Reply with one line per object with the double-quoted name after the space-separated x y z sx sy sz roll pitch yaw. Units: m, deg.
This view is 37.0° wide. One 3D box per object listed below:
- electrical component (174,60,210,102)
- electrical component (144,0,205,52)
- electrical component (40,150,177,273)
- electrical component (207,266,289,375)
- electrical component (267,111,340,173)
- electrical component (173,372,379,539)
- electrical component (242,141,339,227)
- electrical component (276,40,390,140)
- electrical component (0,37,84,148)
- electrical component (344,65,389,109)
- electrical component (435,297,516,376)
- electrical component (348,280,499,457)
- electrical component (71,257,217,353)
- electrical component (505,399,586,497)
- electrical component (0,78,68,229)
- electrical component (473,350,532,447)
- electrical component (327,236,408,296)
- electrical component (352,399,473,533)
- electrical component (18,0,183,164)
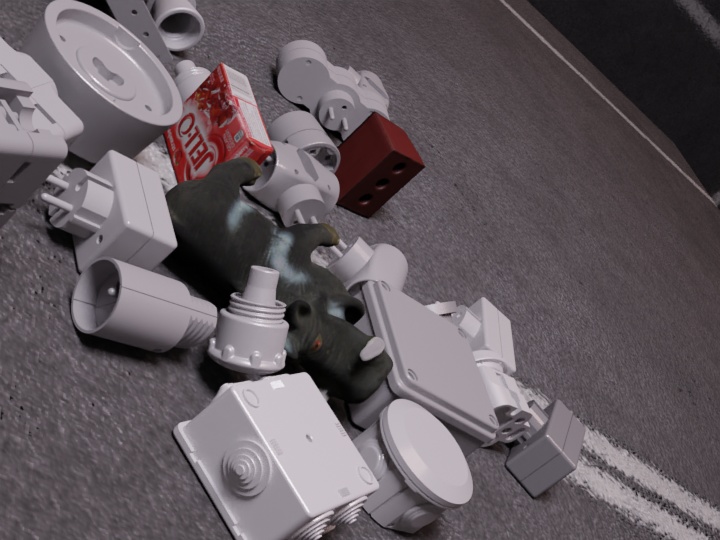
-0.130 -0.140 0.857 0.043 0.043 0.062 17 38 -52 "electrical component"
-0.162 -0.223 0.928 0.045 0.045 0.055 25 32 -45 "electrical component"
-0.156 -0.036 0.634 0.077 0.047 0.065 27 31 -43 "electrical component"
-0.063 0.029 0.645 0.048 0.062 0.048 13 6 -1 "electrical component"
-0.051 -0.104 0.930 0.055 0.055 0.047 21 32 -49 "electrical component"
-0.044 0.107 0.609 0.099 0.048 0.100 56 23 16 "electrical component"
-0.051 -0.059 0.870 0.077 0.043 0.079 22 35 -48 "electrical component"
-0.025 -0.164 1.076 0.138 0.052 0.073 35 26 -30 "electrical component"
-0.213 -0.095 0.623 0.089 0.050 0.055 46 23 -5 "electrical component"
-0.010 -0.194 1.163 0.079 0.043 0.077 41 24 -20 "electrical component"
0.092 0.057 0.943 0.076 0.047 0.083 42 23 -17 "electrical component"
0.039 0.077 0.798 0.109 0.056 0.108 32 28 -36 "electrical component"
-0.118 0.024 0.613 0.081 0.043 0.043 23 34 -47 "electrical component"
0.146 0.136 0.914 0.075 0.047 0.083 49 22 0 "electrical component"
-0.198 -0.049 0.523 0.050 0.089 0.056 55 23 15 "electrical component"
0.099 0.102 0.869 0.078 0.058 0.057 25 35 -44 "electrical component"
0.000 0.000 0.868 0.079 0.044 0.077 45 23 -10 "electrical component"
0.032 0.130 0.710 0.080 0.051 0.080 40 24 -22 "electrical component"
-0.178 -0.116 0.707 0.108 0.060 0.108 39 24 -22 "electrical component"
